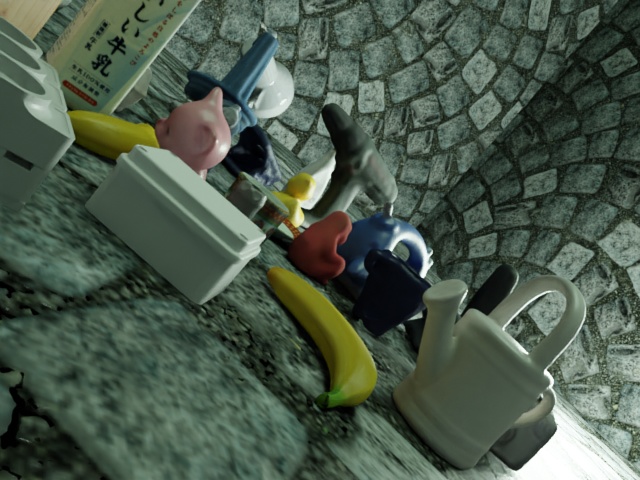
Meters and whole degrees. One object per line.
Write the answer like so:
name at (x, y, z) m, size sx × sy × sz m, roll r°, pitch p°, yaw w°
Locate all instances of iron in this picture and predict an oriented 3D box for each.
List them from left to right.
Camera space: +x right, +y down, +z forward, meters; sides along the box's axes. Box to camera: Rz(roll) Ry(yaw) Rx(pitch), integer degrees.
iron at (0.114, 0.037, 0.894) m, size 0.118 × 0.141 × 0.259 m, roll 47°, pitch 9°, yaw 38°

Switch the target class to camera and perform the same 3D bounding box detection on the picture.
camera at (0.216, 0.185, 0.711) m, size 0.143 × 0.100 × 0.137 m, roll 42°, pitch 8°, yaw 9°

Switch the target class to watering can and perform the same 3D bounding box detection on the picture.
watering can at (0.163, 0.107, 0.535) m, size 0.174 × 0.194 × 0.100 m, roll 35°, pitch 9°, yaw -38°

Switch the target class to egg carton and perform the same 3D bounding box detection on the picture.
egg carton at (-0.278, -0.230, 0.746) m, size 0.108 × 0.069 × 0.150 m, roll 36°, pitch 9°, yaw -33°

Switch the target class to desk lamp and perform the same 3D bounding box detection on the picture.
desk lamp at (-0.155, -0.286, 1.127) m, size 0.118 × 0.213 × 0.204 m, roll 42°, pitch 8°, yaw 10°

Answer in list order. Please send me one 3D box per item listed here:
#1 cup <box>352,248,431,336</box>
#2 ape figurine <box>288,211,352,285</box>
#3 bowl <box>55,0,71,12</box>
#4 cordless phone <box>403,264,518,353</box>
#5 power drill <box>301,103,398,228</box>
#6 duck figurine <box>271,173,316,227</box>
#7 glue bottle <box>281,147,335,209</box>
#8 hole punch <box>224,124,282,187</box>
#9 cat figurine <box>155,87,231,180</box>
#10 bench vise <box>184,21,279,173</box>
cup at (0.078, 0.068, 0.719) m, size 0.118 × 0.095 × 0.091 m, roll 35°, pitch 9°, yaw -36°
ape figurine at (0.007, 0.003, 0.747) m, size 0.076 × 0.092 × 0.077 m, roll 35°, pitch 9°, yaw -38°
bowl at (-0.388, -0.316, 0.676) m, size 0.167 × 0.074 × 0.167 m, roll 40°, pitch 8°, yaw -6°
cordless phone at (0.223, 0.106, 0.874) m, size 0.094 × 0.185 × 0.147 m, roll 39°, pitch 8°, yaw -14°
power drill at (0.031, -0.109, 1.062) m, size 0.230 × 0.208 × 0.075 m, roll 36°, pitch 9°, yaw -33°
duck figurine at (-0.042, -0.074, 0.967) m, size 0.078 × 0.086 × 0.104 m, roll 39°, pitch 8°, yaw -14°
glue bottle at (-0.005, -0.135, 1.164) m, size 0.078 × 0.173 × 0.037 m, roll 32°, pitch 11°, yaw -48°
hole punch at (-0.116, -0.152, 1.024) m, size 0.101 × 0.091 × 0.108 m, roll 32°, pitch 12°, yaw -51°
cat figurine at (-0.121, -0.090, 0.546) m, size 0.067 × 0.117 × 0.128 m, roll 40°, pitch 7°, yaw -5°
bench vise at (-0.117, -0.204, 0.822) m, size 0.122 × 0.219 × 0.206 m, roll 34°, pitch 10°, yaw -42°
